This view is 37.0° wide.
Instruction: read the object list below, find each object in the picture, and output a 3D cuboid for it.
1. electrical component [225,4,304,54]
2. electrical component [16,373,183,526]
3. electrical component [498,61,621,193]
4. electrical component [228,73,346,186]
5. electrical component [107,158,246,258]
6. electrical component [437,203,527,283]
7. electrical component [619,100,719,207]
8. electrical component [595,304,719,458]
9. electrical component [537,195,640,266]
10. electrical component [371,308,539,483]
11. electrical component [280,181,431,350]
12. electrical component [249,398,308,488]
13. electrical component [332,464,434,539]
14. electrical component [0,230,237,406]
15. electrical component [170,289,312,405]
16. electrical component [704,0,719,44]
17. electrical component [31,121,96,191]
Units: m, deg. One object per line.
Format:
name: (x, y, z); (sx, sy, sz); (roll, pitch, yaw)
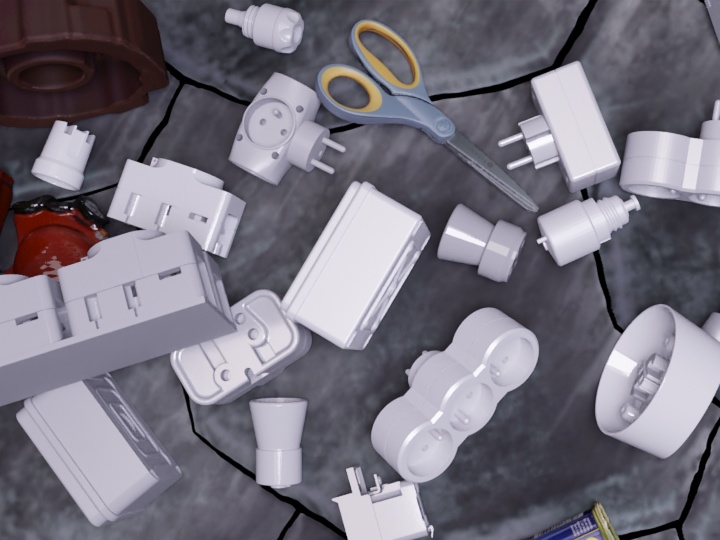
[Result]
electrical component: (-0.078, -0.195, 0.854); (0.061, 0.035, 0.035); (18, 87, 14)
electrical component: (-0.197, 0.133, 0.816); (0.057, 0.078, 0.113); (-39, 79, 1)
electrical component: (0.142, -0.098, 0.799); (0.076, 0.047, 0.083); (-21, 81, 7)
electrical component: (-0.050, -0.101, 0.834); (0.079, 0.044, 0.077); (27, 89, 11)
electrical component: (-0.141, -0.052, 0.841); (0.089, 0.050, 0.055); (19, 87, 11)
electrical component: (0.091, -0.019, 0.800); (0.055, 0.045, 0.045); (23, 88, 11)
electrical component: (0.262, -0.086, 0.774); (0.138, 0.052, 0.073); (10, 86, 11)
electrical component: (0.207, 0.078, 0.746); (0.064, 0.099, 0.099); (29, 89, 6)
electrical component: (0.167, -0.033, 0.791); (0.078, 0.040, 0.040); (-25, 80, 6)
electrical component: (0.060, 0.083, 0.791); (0.138, 0.052, 0.074); (-47, 38, -5)
electrical component: (0.000, 0.000, 0.782); (0.056, 0.109, 0.108); (31, 90, 9)
electrical component: (-0.061, 0.131, 0.813); (0.044, 0.044, 0.065); (-1, 88, 10)
electrical component: (0.018, 0.181, 0.793); (0.064, 0.042, 0.081); (-17, 82, 4)
electrical component: (-0.191, 0.033, 0.741); (0.186, 0.105, 0.060); (-17, 76, 1)
electrical component: (-0.087, 0.059, 0.815); (0.095, 0.059, 0.053); (-33, 79, 5)
electrical component: (0.281, -0.210, 0.762); (0.048, 0.099, 0.099); (-15, 81, -5)
electrical component: (-0.238, -0.092, 0.868); (0.040, 0.040, 0.046); (17, 82, 11)
